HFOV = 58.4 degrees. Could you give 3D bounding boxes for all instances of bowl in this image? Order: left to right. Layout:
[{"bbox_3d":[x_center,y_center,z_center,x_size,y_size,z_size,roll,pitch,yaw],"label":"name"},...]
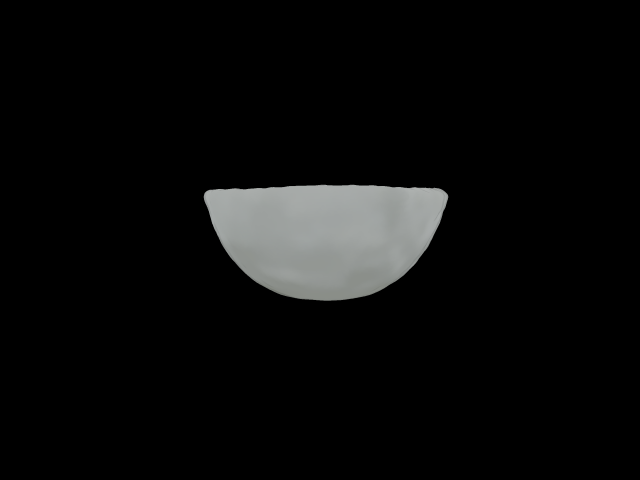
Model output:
[{"bbox_3d":[0.004,0.001,0.400,0.167,0.075,0.167,0,3,0],"label":"bowl"}]
